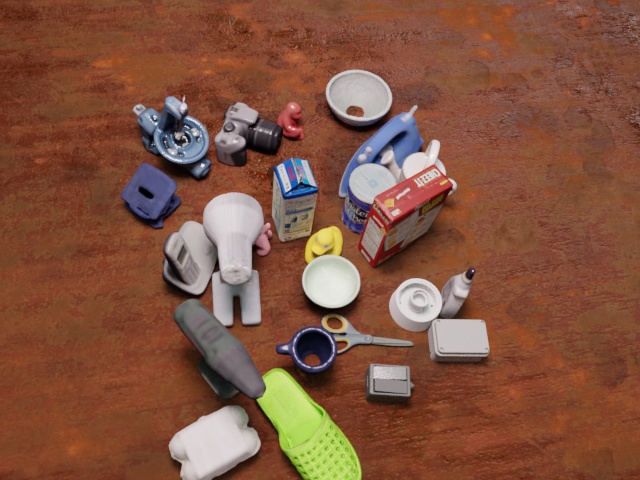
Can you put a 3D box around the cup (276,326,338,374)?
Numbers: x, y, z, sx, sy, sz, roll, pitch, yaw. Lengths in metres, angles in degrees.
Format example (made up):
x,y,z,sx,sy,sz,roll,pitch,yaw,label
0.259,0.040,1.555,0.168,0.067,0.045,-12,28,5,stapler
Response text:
x,y,z,sx,sy,sz,roll,pitch,yaw,label
-0.029,0.226,1.120,0.118,0.095,0.091,1,62,-6,cup

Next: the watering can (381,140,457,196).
x,y,z,sx,sy,sz,roll,pitch,yaw,label
0.224,-0.149,1.293,0.173,0.194,0.101,1,62,-6,watering can

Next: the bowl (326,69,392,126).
x,y,z,sx,sy,sz,roll,pitch,yaw,label
0.095,-0.347,1.453,0.167,0.075,0.167,3,62,-5,bowl

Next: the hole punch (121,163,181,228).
x,y,z,sx,sy,sz,roll,pitch,yaw,label
-0.371,-0.097,1.257,0.108,0.091,0.101,33,63,11,hole punch

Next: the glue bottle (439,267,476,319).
x,y,z,sx,sy,sz,roll,pitch,yaw,label
0.287,0.100,1.179,0.037,0.173,0.078,14,61,2,glue bottle

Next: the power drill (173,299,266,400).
x,y,z,sx,sy,sz,roll,pitch,yaw,label
-0.176,0.218,1.043,0.076,0.208,0.229,-38,72,-23,power drill

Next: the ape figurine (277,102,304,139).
x,y,z,sx,sy,sz,roll,pitch,yaw,label
-0.067,-0.298,1.399,0.076,0.092,0.078,19,61,4,ape figurine

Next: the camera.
x,y,z,sx,sy,sz,roll,pitch,yaw,label
-0.164,-0.252,1.358,0.136,0.101,0.143,17,61,3,camera

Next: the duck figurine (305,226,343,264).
x,y,z,sx,sy,sz,roll,pitch,yaw,label
0.011,0.004,1.249,0.077,0.086,0.105,32,63,11,duck figurine

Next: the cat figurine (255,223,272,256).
x,y,z,sx,sy,sz,roll,pitch,yaw,label
-0.166,-0.022,1.225,0.128,0.118,0.067,2,62,-5,cat figurine

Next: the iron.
x,y,z,sx,sy,sz,roll,pitch,yaw,label
0.142,-0.211,1.347,0.118,0.141,0.259,40,65,15,iron

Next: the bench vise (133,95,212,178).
x,y,z,sx,sy,sz,roll,pitch,yaw,label
-0.341,-0.246,1.266,0.207,0.220,0.121,19,61,4,bench vise

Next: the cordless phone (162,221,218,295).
x,y,z,sx,sy,sz,roll,pitch,yaw,label
-0.265,0.016,1.154,0.094,0.185,0.147,13,61,1,cordless phone

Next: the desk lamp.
x,y,z,sx,sy,sz,roll,pitch,yaw,label
-0.166,0.041,1.136,0.118,0.213,0.203,-4,62,-8,desk lamp

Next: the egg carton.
x,y,z,sx,sy,sz,roll,pitch,yaw,label
-0.191,0.371,1.038,0.150,0.069,0.107,-27,68,-19,egg carton
